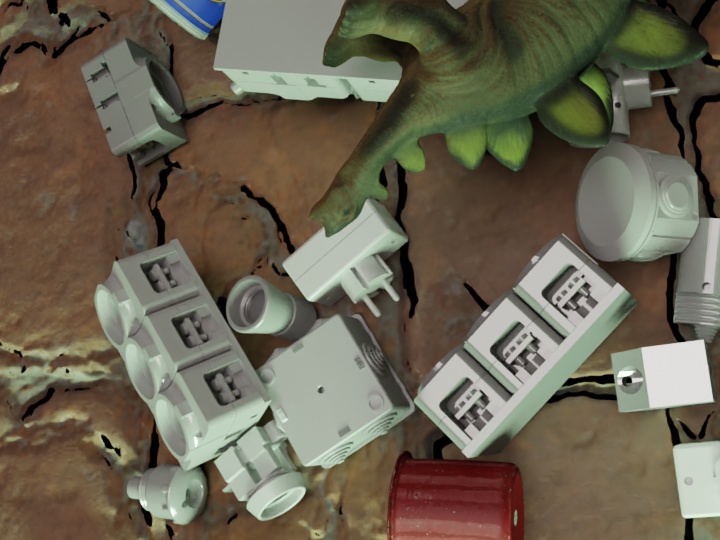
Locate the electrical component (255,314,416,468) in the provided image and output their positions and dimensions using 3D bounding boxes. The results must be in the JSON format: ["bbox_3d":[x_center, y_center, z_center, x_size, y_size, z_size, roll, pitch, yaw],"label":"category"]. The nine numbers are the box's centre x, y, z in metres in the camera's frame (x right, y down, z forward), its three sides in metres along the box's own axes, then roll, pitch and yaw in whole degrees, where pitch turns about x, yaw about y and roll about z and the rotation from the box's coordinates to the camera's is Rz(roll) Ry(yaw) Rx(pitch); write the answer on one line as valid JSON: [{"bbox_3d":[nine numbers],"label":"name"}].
[{"bbox_3d":[-0.021,0.090,0.808,0.100,0.048,0.099,-35,72,13],"label":"electrical component"}]

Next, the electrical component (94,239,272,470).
[{"bbox_3d":[-0.141,0.067,0.826,0.150,0.062,0.089,57,147,17],"label":"electrical component"}]

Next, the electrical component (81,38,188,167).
[{"bbox_3d":[-0.185,-0.142,0.900,0.056,0.050,0.089,-27,74,15],"label":"electrical component"}]

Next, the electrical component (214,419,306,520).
[{"bbox_3d":[-0.073,0.156,0.822,0.066,0.048,0.055,-42,64,11],"label":"electrical component"}]

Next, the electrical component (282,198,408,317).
[{"bbox_3d":[0.000,0.000,0.814,0.083,0.047,0.075,-41,71,11],"label":"electrical component"}]

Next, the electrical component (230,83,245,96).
[{"bbox_3d":[-0.079,-0.164,0.872,0.061,0.035,0.035,-34,73,16],"label":"electrical component"}]

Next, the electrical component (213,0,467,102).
[{"bbox_3d":[-0.002,-0.181,0.789,0.186,0.060,0.105,7,81,17],"label":"electrical component"}]

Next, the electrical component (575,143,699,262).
[{"bbox_3d":[0.187,-0.044,0.731,0.080,0.051,0.080,-176,90,-65],"label":"electrical component"}]

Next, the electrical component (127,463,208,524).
[{"bbox_3d":[-0.155,0.174,0.851,0.062,0.048,0.048,-1,82,29],"label":"electrical component"}]

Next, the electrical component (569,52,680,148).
[{"bbox_3d":[0.185,-0.131,0.764,0.079,0.043,0.077,-6,81,18],"label":"electrical component"}]

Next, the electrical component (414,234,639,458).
[{"bbox_3d":[0.113,0.052,0.741,0.062,0.089,0.150,44,99,20],"label":"electrical component"}]

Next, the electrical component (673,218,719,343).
[{"bbox_3d":[0.237,0.008,0.726,0.043,0.043,0.081,6,85,21],"label":"electrical component"}]

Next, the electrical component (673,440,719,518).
[{"bbox_3d":[0.246,0.132,0.689,0.083,0.076,0.047,-8,80,19],"label":"electrical component"}]

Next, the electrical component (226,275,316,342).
[{"bbox_3d":[-0.065,0.033,0.823,0.044,0.065,0.044,-13,68,35],"label":"electrical component"}]

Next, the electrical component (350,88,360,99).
[{"bbox_3d":[-0.013,-0.175,0.846,0.040,0.040,0.078,-32,73,14],"label":"electrical component"}]
